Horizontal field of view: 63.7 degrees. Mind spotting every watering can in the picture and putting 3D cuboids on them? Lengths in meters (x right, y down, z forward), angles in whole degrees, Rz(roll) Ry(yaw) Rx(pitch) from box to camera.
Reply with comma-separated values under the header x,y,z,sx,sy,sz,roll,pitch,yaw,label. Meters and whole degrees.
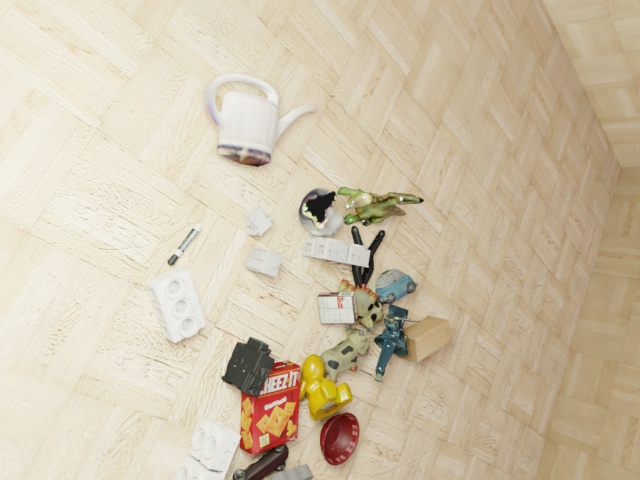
x,y,z,sx,sy,sz,roll,pitch,yaw,label
-0.147,-0.298,1.331,0.347,0.104,0.224,7,90,-42,watering can

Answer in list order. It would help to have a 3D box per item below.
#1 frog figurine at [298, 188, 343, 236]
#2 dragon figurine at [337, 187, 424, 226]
x,y,z,sx,sy,sz,roll,pitch,yaw,label
0.005,-0.076,1.512,0.158,0.122,0.139,56,36,-75,frog figurine
0.210,-0.105,1.591,0.411,0.242,0.122,0,90,-41,dragon figurine
